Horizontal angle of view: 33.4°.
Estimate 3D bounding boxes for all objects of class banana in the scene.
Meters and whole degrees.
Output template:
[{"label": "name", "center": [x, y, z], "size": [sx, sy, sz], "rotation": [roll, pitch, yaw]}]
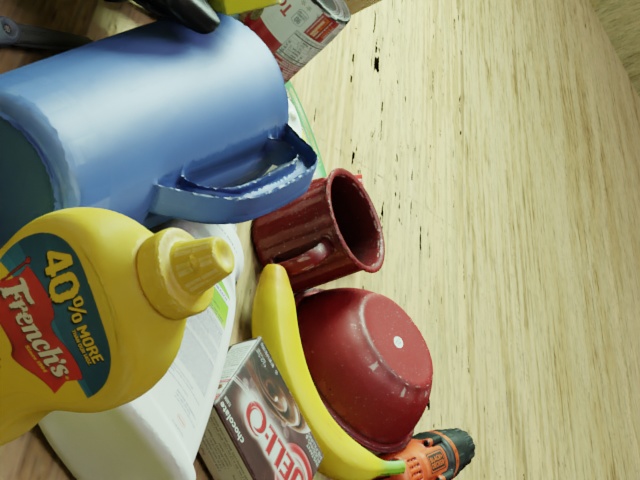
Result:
[{"label": "banana", "center": [-0.010, 0.117, 0.831], "size": [0.069, 0.037, 0.198], "rotation": [-34, 95, -37]}]

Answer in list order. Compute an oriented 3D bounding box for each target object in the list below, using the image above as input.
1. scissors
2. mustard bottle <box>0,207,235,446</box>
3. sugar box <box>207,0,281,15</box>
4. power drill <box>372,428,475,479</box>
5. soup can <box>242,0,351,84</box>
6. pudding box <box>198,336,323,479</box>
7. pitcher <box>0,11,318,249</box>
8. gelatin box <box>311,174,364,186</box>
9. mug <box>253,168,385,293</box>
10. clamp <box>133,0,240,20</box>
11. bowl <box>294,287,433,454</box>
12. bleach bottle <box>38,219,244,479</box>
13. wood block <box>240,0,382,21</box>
[{"label": "scissors", "center": [-0.214, -0.148, 0.673], "size": [0.096, 0.016, 0.201], "rotation": [64, 26, -9]}, {"label": "mustard bottle", "center": [-0.122, 0.038, 0.508], "size": [0.058, 0.192, 0.096], "rotation": [-12, 81, -64]}, {"label": "sugar box", "center": [-0.083, -0.213, 0.737], "size": [0.176, 0.048, 0.093], "rotation": [33, -43, 60]}, {"label": "power drill", "center": [0.116, 0.266, 0.962], "size": [0.184, 0.057, 0.188], "rotation": [-1, 69, -59]}, {"label": "soup can", "center": [-0.031, -0.184, 0.942], "size": [0.068, 0.102, 0.068], "rotation": [38, 28, -24]}, {"label": "pudding box", "center": [-0.047, 0.140, 0.756], "size": [0.113, 0.039, 0.090], "rotation": [62, 26, -15]}, {"label": "pitcher", "center": [-0.117, -0.058, 0.655], "size": [0.242, 0.149, 0.145], "rotation": [-38, 108, -60]}, {"label": "gelatin box", "center": [0.018, -0.023, 1.002], "size": [0.089, 0.030, 0.073], "rotation": [-10, 90, -65]}, {"label": "mug", "center": [-0.006, 0.001, 0.891], "size": [0.093, 0.082, 0.117], "rotation": [61, 26, -16]}, {"label": "clamp", "center": [-0.116, -0.187, 0.871], "size": [0.120, 0.039, 0.171], "rotation": [66, 23, -17]}, {"label": "bowl", "center": [0.047, 0.098, 0.911], "size": [0.162, 0.055, 0.162], "rotation": [37, 31, -28]}, {"label": "bleach bottle", "center": [-0.095, 0.056, 0.700], "size": [0.102, 0.068, 0.250], "rotation": [58, 25, -22]}, {"label": "wood block", "center": [0.012, -0.266, 0.984], "size": [0.090, 0.206, 0.091], "rotation": [40, 37, -45]}]
